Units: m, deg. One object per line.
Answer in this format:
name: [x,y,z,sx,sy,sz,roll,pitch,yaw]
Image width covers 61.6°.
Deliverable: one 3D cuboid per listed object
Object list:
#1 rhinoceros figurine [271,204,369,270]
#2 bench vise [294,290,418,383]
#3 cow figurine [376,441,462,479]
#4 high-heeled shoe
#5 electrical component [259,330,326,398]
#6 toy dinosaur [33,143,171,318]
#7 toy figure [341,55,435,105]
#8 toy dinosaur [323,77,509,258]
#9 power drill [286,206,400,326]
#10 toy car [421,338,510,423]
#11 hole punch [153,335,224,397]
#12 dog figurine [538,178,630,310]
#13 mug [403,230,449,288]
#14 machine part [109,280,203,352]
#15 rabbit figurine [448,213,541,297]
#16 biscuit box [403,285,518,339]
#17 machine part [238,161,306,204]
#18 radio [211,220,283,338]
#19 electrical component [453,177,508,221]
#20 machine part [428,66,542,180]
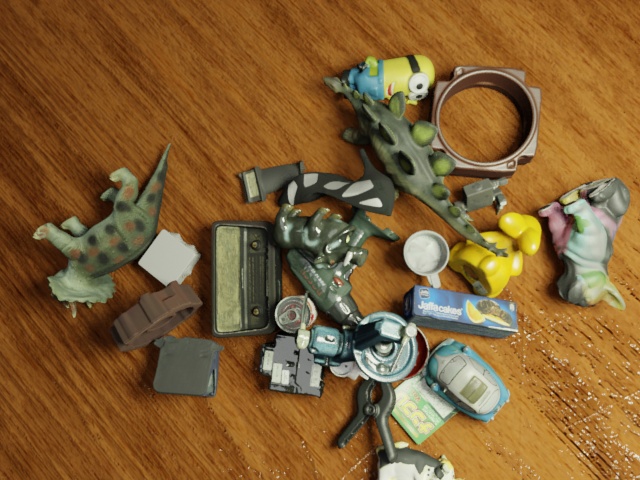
rhinoceros figurine: [-0.002,-0.003,0.988,0.191,0.073,0.112,15,85,18]
bench vise: [0.078,0.166,0.896,0.224,0.240,0.129,24,66,-9]
cow figurine: [0.189,0.430,1.009,0.167,0.068,0.098,1,81,6]
high-heeled shoe: [0.028,-0.070,1.023,0.249,0.086,0.145,-27,71,33]
electrical component: [-0.052,0.240,1.055,0.134,0.058,0.115,8,85,8]
toy dinosaur: [-0.416,-0.008,1.093,0.405,0.131,0.192,-38,95,-1]
toy figure: [0.134,-0.320,1.058,0.180,0.082,0.089,2,85,10]
toy dinosaur: [0.162,-0.140,0.977,0.105,0.198,0.471,-40,81,-7]
power drill: [0.062,0.052,1.043,0.232,0.086,0.207,40,98,14]
toy car: [0.266,0.262,0.975,0.162,0.103,0.109,42,93,12]
hole punch: [-0.260,0.256,1.074,0.142,0.092,0.116,3,65,8]
dog figurine: [0.499,0.016,0.975,0.191,0.108,0.219,-26,97,-17]
mug: [0.201,0.037,1.011,0.081,0.107,0.109,-25,86,5]
machine part: [-0.317,0.147,1.041,0.179,0.179,0.056,-37,80,4]
rabbit figurine: [0.337,0.007,0.988,0.173,0.162,0.122,-35,70,-14]
biscuit box: [0.257,0.133,0.989,0.203,0.062,0.059,10,66,-8]
machine part: [-0.094,-0.123,1.095,0.139,0.039,0.084,-18,76,8]
radio: [-0.144,0.076,1.068,0.131,0.073,0.229,-2,87,7]
electrical component: [0.308,-0.075,1.027,0.102,0.078,0.045,-15,60,1]
machine part: [0.309,-0.223,1.026,0.202,0.087,0.201,6,87,6]
